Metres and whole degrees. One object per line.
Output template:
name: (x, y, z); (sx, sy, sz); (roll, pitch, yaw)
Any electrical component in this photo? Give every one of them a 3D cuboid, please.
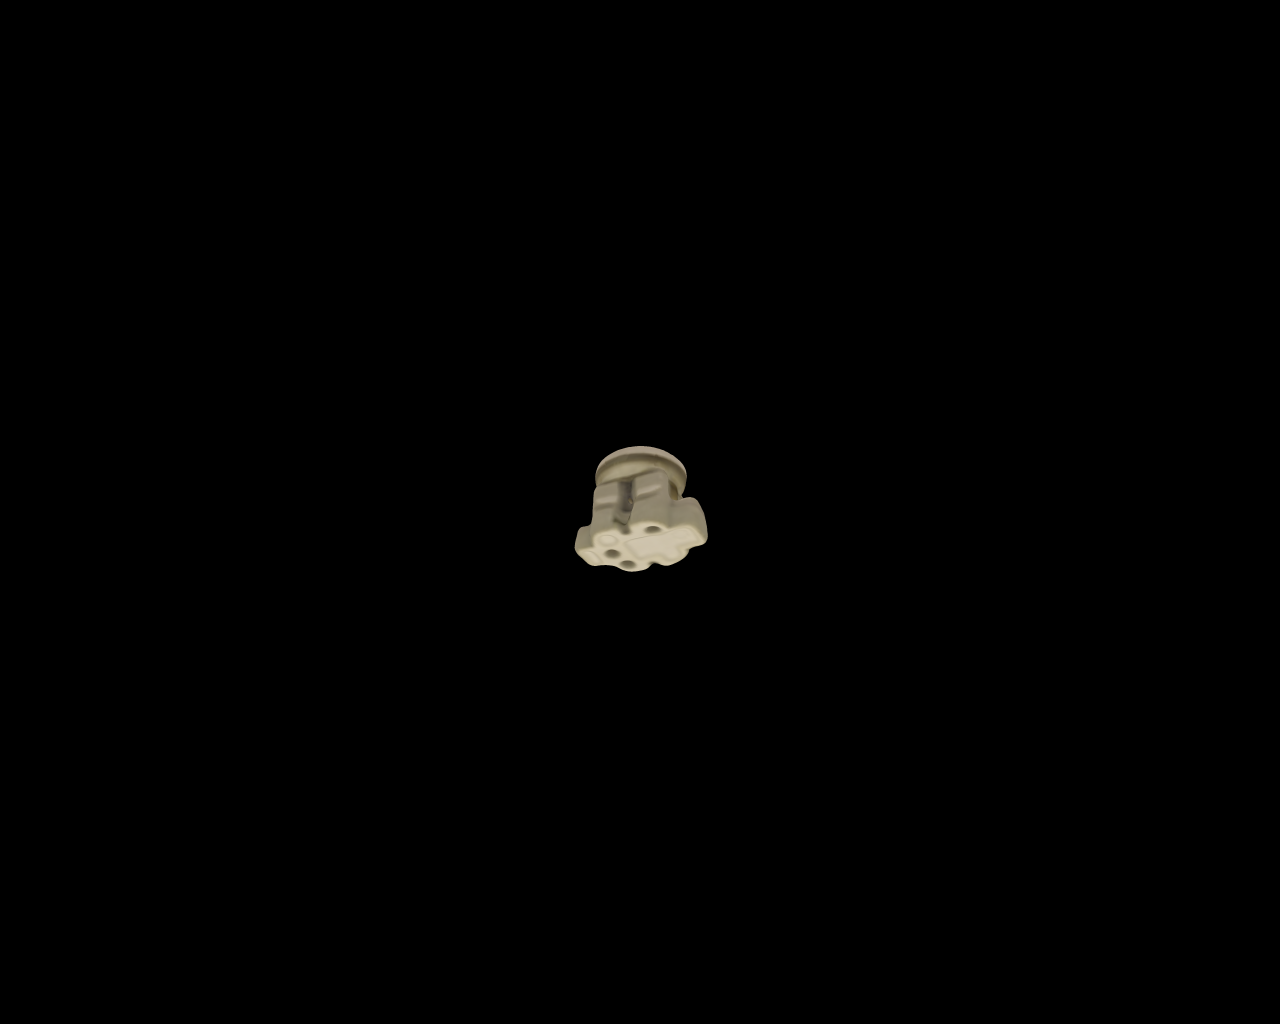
electrical component: (0.001, -0.003, 0.650); (0.078, 0.057, 0.058); (-14, -36, 20)
